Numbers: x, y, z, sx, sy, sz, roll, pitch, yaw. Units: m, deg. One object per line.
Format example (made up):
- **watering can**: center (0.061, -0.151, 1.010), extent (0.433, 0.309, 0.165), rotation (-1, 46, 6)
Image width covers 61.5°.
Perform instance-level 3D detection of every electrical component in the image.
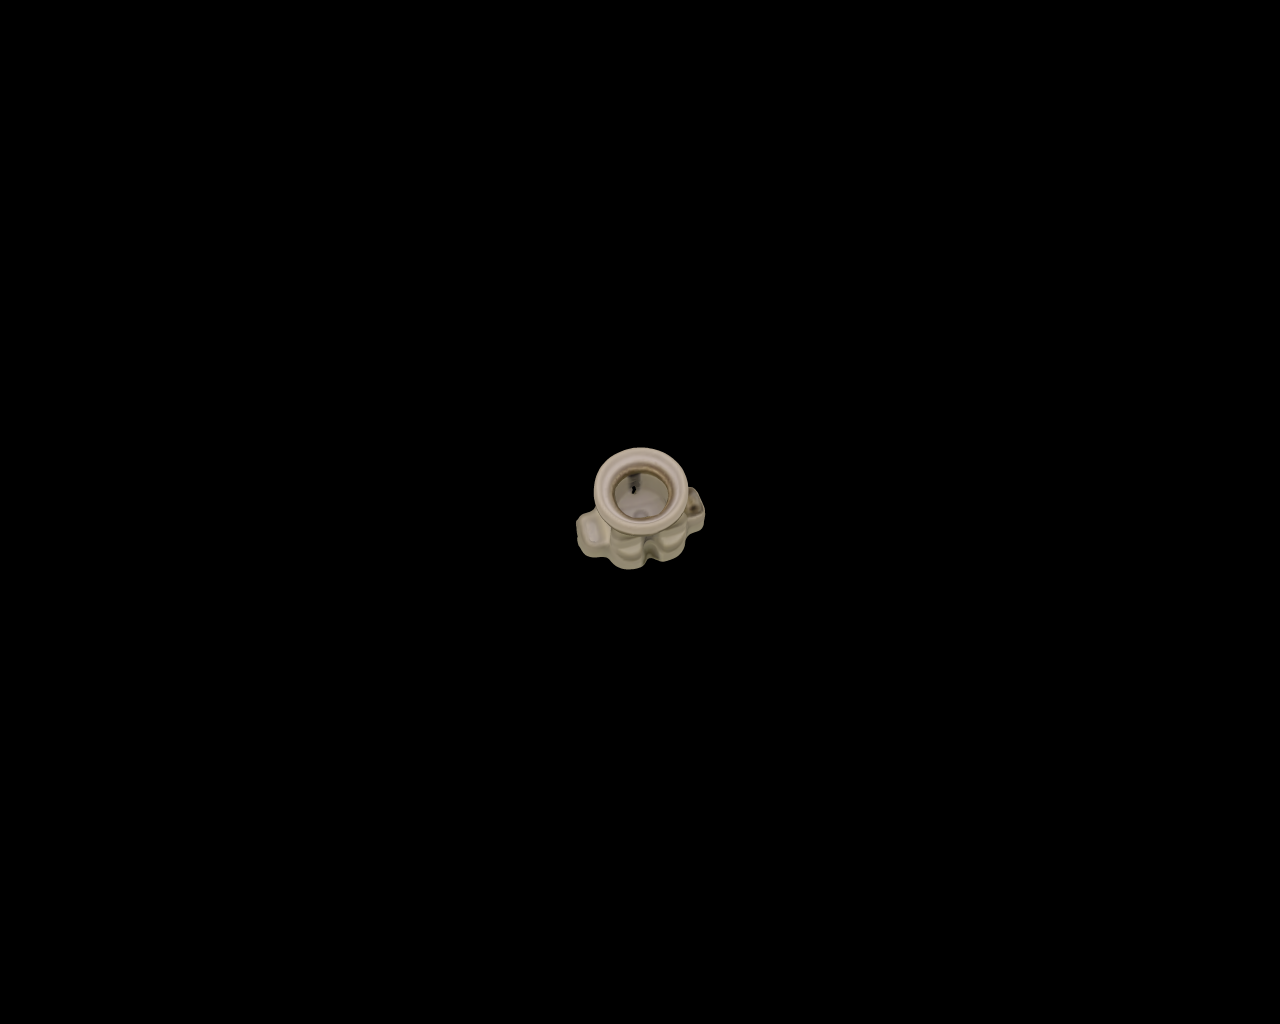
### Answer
- **electrical component**: center (0.001, -0.003, 0.650), extent (0.078, 0.058, 0.057), rotation (-14, -26, -7)
